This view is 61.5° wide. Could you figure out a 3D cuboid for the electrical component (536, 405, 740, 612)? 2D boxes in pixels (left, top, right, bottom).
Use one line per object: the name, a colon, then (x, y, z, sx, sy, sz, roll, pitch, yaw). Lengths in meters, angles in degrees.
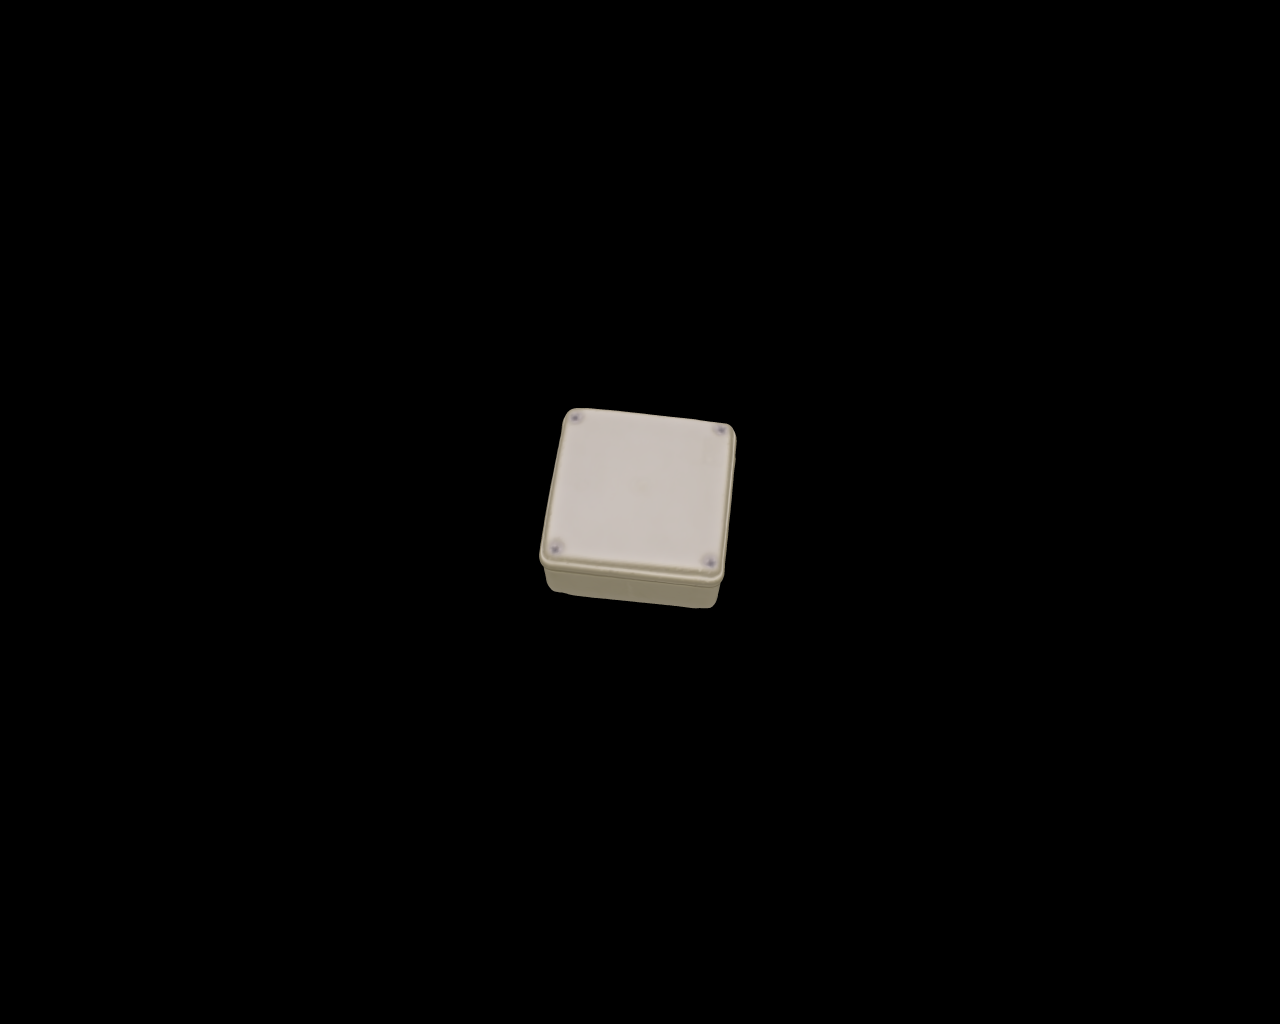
electrical component: (0.001, -0.003, 0.650, 0.109, 0.109, 0.056, 6, -27, 3)
